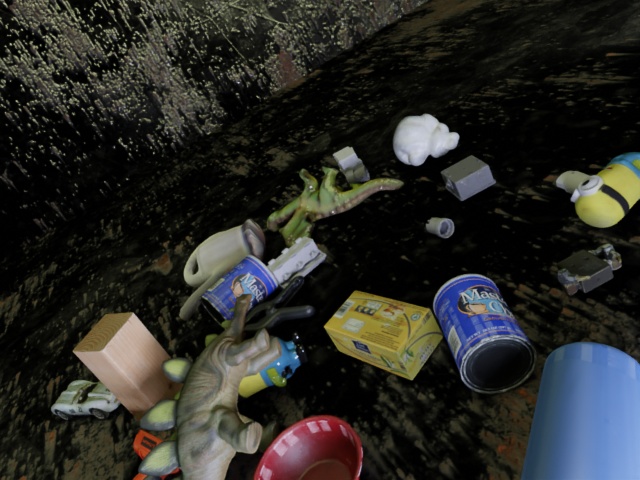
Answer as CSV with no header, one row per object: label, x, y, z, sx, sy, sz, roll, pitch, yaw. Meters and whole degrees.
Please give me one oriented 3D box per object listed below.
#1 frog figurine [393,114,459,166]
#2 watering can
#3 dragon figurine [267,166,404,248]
frog figurine,0.271,-0.255,1.336,0.161,0.121,0.137,30,95,49
watering can,-0.236,0.059,1.268,0.224,0.102,0.354,-25,27,5
dragon figurine,0.004,-0.066,1.304,0.410,0.120,0.246,5,59,49
